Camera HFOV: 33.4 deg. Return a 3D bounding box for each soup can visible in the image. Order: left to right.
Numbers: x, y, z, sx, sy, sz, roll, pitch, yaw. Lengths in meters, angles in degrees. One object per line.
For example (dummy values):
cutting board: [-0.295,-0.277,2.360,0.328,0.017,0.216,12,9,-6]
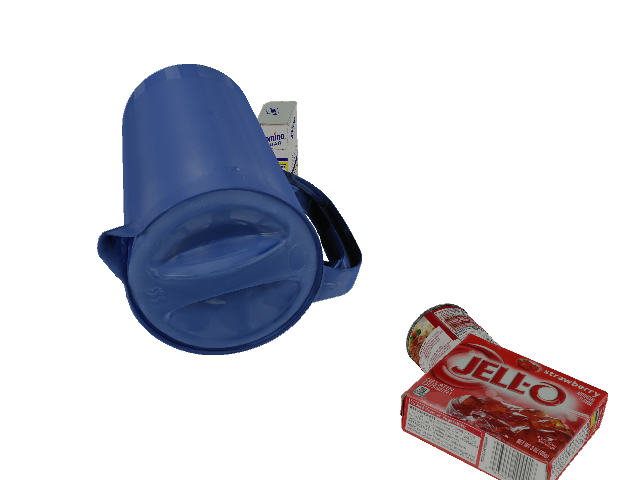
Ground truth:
soup can: [0.130,0.110,0.957,0.068,0.068,0.102,0,25,-25]

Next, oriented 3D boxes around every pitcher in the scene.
pitcher: [-0.076,-0.035,0.799,0.145,0.149,0.243,-31,35,7]

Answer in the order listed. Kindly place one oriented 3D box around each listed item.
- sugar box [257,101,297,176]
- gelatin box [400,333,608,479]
sugar box: [-0.051,-0.069,1.267,0.048,0.176,0.093,-1,23,5]
gelatin box: [0.099,0.092,0.581,0.089,0.030,0.073,23,36,30]
